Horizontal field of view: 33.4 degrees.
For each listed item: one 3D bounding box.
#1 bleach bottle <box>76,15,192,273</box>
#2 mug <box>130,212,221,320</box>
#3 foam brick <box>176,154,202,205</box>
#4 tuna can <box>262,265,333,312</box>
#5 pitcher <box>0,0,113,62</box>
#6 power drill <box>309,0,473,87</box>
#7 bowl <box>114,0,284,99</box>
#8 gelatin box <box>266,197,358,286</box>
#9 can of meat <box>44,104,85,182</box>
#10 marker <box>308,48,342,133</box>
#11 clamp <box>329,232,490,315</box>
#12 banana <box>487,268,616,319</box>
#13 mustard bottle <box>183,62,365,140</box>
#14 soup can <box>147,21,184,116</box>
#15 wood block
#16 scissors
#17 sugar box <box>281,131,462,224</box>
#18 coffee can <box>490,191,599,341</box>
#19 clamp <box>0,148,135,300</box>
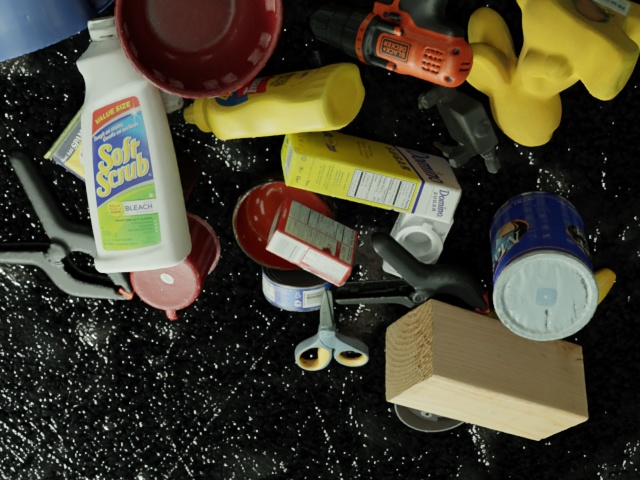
[{"bbox_3d":[-0.198,-0.095,1.067,0.103,0.068,0.251,-5,110,12],"label":"bleach bottle"},{"bbox_3d":[-0.166,0.036,1.204,0.093,0.081,0.117,6,119,4],"label":"mug"},{"bbox_3d":[-0.166,-0.057,1.157,0.053,0.078,0.051,24,115,-6],"label":"foam brick"},{"bbox_3d":[-0.021,0.044,1.187,0.086,0.086,0.034,4,120,5],"label":"tuna can"},{"bbox_3d":[-0.309,-0.303,1.026,0.145,0.149,0.243,-6,115,27],"label":"pitcher"},{"bbox_3d":[0.078,-0.253,1.008,0.185,0.057,0.188,25,116,31],"label":"power drill"},{"bbox_3d":[-0.119,-0.220,1.021,0.162,0.055,0.162,-6,111,-17],"label":"bowl"},{"bbox_3d":[-0.007,0.001,1.096,0.089,0.073,0.030,27,120,-9],"label":"gelatin box"},{"bbox_3d":[-0.233,-0.106,1.152,0.084,0.057,0.102,37,116,-14],"label":"can of meat"},{"bbox_3d":[0.008,-0.143,1.121,0.020,0.020,0.121,-7,117,11],"label":"marker"},{"bbox_3d":[0.097,0.052,1.142,0.171,0.039,0.120,24,144,-22],"label":"clamp"},{"bbox_3d":[0.236,0.079,1.200,0.198,0.037,0.069,-10,116,13],"label":"banana"},{"bbox_3d":[-0.057,-0.137,1.083,0.192,0.096,0.058,-3,119,30],"label":"mustard bottle"},{"bbox_3d":[-0.173,-0.185,1.095,0.068,0.068,0.102,6,119,4],"label":"soup can"},{"bbox_3d":[0.181,0.145,1.165,0.205,0.091,0.090,18,146,-25],"label":"wood block"},{"bbox_3d":[0.025,0.105,1.204,0.096,0.016,0.202,7,150,-13],"label":"scissors"},{"bbox_3d":[0.051,-0.071,1.096,0.176,0.093,0.048,10,115,-10],"label":"sugar box"},{"bbox_3d":[0.230,0.024,1.112,0.103,0.140,0.103,3,119,6],"label":"coffee can"},{"bbox_3d":[-0.310,0.012,1.236,0.210,0.036,0.165,39,117,-13],"label":"clamp"}]
